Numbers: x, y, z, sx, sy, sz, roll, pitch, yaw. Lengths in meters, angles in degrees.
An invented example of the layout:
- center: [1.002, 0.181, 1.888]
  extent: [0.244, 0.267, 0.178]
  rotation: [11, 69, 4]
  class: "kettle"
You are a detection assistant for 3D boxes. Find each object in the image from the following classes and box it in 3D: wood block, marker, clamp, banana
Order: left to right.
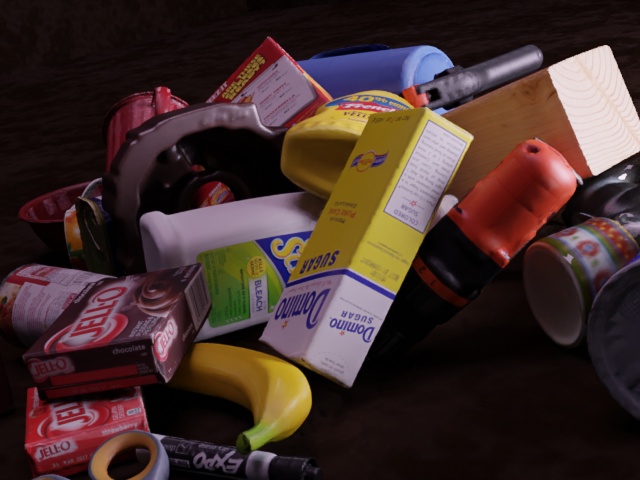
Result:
- center: [-0.051, 0.124, 0.596]
  extent: [0.121, 0.020, 0.020]
  rotation: [1, 20, 32]
  class: "marker"
- center: [-0.055, 0.088, 0.662]
  extent: [0.069, 0.037, 0.198]
  rotation: [0, 5, -27]
  class: "banana"
- center: [0.132, -0.142, 0.969]
  extent: [0.120, 0.039, 0.171]
  rotation: [-25, 5, 29]
  class: "clamp"
- center: [0.155, -0.081, 0.905]
  extent: [0.090, 0.091, 0.207]
  rotation: [-25, 3, -40]
  class: "wood block"

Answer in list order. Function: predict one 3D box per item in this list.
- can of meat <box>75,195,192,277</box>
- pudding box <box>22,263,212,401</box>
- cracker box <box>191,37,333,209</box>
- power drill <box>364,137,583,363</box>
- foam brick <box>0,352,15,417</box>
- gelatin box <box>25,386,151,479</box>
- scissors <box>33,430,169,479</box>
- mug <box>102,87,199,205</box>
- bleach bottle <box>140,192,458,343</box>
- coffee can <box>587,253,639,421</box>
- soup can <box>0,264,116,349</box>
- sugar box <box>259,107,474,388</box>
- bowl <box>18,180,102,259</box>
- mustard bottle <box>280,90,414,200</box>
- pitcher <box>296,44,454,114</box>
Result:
- center: [-0.150, 0.004, 0.896]
  extent: [0.083, 0.102, 0.058]
  rotation: [-17, 18, -27]
  class: "can of meat"
- center: [-0.128, 0.059, 0.699]
  extent: [0.090, 0.039, 0.113]
  rotation: [-9, 18, 15]
  class: "pudding box"
- center: [-0.058, -0.088, 1.015]
  extent: [0.164, 0.072, 0.214]
  rotation: [-45, 29, 6]
  class: "cracker box"
- center: [0.110, 0.000, 0.743]
  extent: [0.185, 0.057, 0.187]
  rotation: [-46, -4, 21]
  class: "power drill"
- center: [-0.256, 0.097, 0.744]
  extent: [0.051, 0.053, 0.078]
  rotation: [-22, 22, -34]
  class: "foam brick"
- center: [-0.145, 0.112, 0.668]
  extent: [0.073, 0.030, 0.089]
  rotation: [-13, 17, -9]
  class: "gelatin box"
- center: [-0.079, 0.142, 0.543]
  extent: [0.202, 0.016, 0.096]
  rotation: [5, 35, 39]
  class: "scissors"
- center: [-0.147, -0.080, 0.949]
  extent: [0.093, 0.117, 0.081]
  rotation: [8, 42, -15]
  class: "mug"
- center: [-0.005, 0.001, 0.820]
  extent: [0.250, 0.102, 0.068]
  rotation: [-15, 30, -19]
  class: "bleach bottle"
- center: [0.222, 0.033, 0.588]
  extent: [0.103, 0.103, 0.140]
  rotation: [3, 21, 36]
  class: "coffee can"
- center: [-0.190, 0.056, 0.809]
  extent: [0.102, 0.068, 0.068]
  rotation: [6, 23, 41]
  class: "soup can"
- center: [0.026, 0.002, 0.692]
  extent: [0.048, 0.176, 0.093]
  rotation: [31, -7, -18]
  class: "sugar box"
- center: [-0.221, -0.020, 1.089]
  extent: [0.162, 0.055, 0.162]
  rotation: [-9, 17, 3]
  class: "bowl"
- center: [0.038, -0.081, 0.847]
  extent: [0.096, 0.058, 0.191]
  rotation: [12, 20, 11]
  class: "mustard bottle"
- center: [0.033, -0.148, 1.161]
  extent: [0.243, 0.149, 0.144]
  rotation: [-3, 1, 41]
  class: "pitcher"
